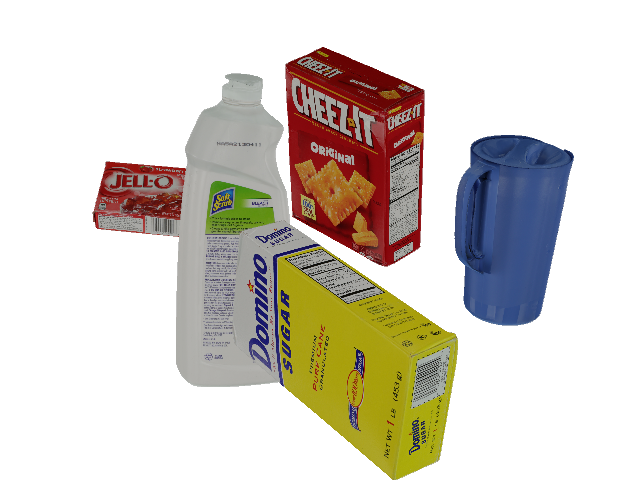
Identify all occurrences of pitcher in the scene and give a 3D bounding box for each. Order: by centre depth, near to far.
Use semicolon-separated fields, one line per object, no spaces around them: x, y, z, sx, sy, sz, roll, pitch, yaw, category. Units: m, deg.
0.249;-0.010;1.430;0.149;0.243;0.145;4;24;4;pitcher

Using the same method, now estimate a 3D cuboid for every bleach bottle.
-0.063;-0.008;0.862;0.102;0.251;0.068;-2;20;-21;bleach bottle

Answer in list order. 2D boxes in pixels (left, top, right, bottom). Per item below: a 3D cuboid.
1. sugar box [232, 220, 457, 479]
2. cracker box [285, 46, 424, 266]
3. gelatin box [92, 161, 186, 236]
0.009;0.065;0.686;0.048;0.093;0.176;-16;34;-38;sugar box
0.037;-0.095;1.243;0.072;0.214;0.164;-30;44;-33;cracker box
-0.178;-0.043;1.071;0.089;0.073;0.030;6;-43;-2;gelatin box
